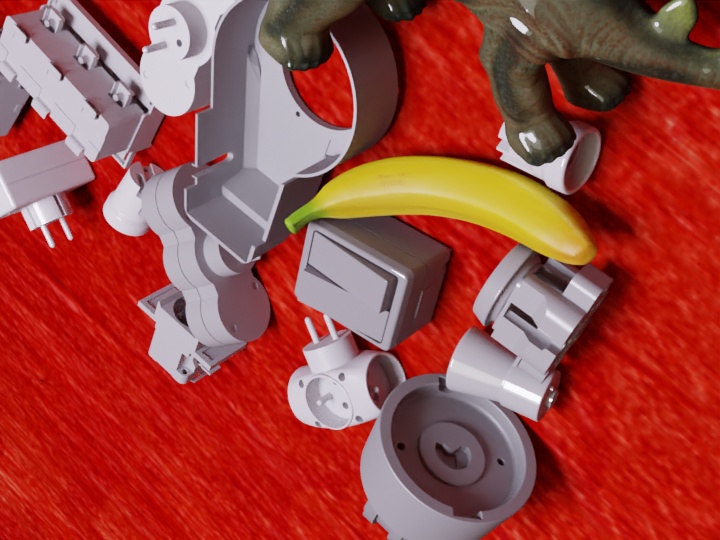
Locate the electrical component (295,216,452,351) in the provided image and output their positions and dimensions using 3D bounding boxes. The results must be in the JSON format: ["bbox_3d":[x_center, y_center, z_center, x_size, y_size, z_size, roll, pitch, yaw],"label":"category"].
[{"bbox_3d":[0.000,0.000,0.704,0.096,0.061,0.061,30,126,24],"label":"electrical component"}]

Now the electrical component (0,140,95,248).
[{"bbox_3d":[-0.255,-0.056,0.863,0.047,0.083,0.075,-18,98,42],"label":"electrical component"}]

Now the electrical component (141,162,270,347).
[{"bbox_3d":[-0.101,-0.013,0.783,0.074,0.052,0.138,-12,102,41],"label":"electrical component"}]

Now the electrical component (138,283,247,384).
[{"bbox_3d":[-0.135,0.051,0.848,0.081,0.042,0.063,40,131,17],"label":"electrical component"}]

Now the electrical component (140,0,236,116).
[{"bbox_3d":[-0.114,-0.159,0.710,0.052,0.074,0.138,44,131,14],"label":"electrical component"}]

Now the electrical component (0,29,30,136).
[{"bbox_3d":[-0.314,-0.146,0.859,0.100,0.100,0.048,-42,70,42],"label":"electrical component"}]

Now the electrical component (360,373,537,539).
[{"bbox_3d":[0.052,0.128,0.696,0.108,0.108,0.060,43,136,14],"label":"electrical component"}]

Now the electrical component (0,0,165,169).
[{"bbox_3d":[-0.209,-0.141,0.801,0.121,0.063,0.078,46,131,11],"label":"electrical component"}]

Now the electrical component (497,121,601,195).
[{"bbox_3d":[0.106,-0.069,0.604,0.046,0.040,0.040,29,126,32],"label":"electrical component"}]

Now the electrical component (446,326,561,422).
[{"bbox_3d":[0.093,0.068,0.678,0.065,0.044,0.044,23,123,23],"label":"electrical component"}]

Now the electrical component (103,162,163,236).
[{"bbox_3d":[-0.171,-0.055,0.828,0.040,0.040,0.046,47,126,11],"label":"electrical component"}]

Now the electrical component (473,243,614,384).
[{"bbox_3d":[0.105,0.020,0.635,0.057,0.058,0.078,37,129,16],"label":"electrical component"}]

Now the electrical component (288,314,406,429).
[{"bbox_3d":[-0.016,0.068,0.760,0.077,0.044,0.079,-14,101,41],"label":"electrical component"}]
